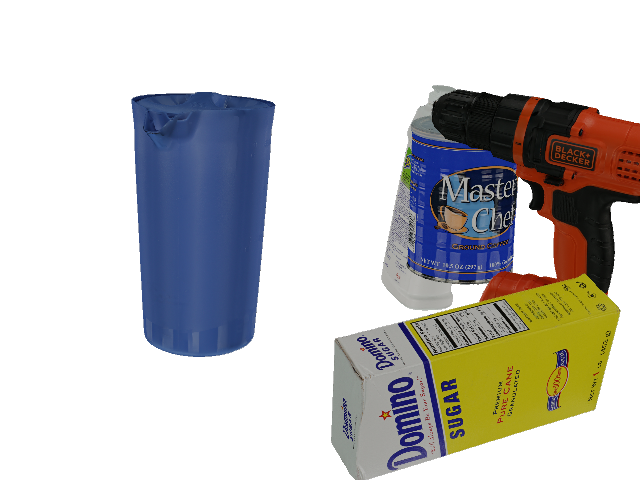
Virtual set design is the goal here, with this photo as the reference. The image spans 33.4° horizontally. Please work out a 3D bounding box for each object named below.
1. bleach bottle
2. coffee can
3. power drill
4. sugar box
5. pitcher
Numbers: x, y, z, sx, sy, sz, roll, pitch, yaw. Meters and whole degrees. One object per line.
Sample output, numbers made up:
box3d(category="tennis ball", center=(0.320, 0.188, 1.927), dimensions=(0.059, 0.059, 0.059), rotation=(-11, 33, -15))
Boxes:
box3d(category="bleach bottle", center=(0.127, -0.052, 1.240), dimensions=(0.068, 0.251, 0.103), rotation=(-1, 22, -22))
box3d(category="coffee can", center=(0.134, -0.041, 1.008), dimensions=(0.103, 0.140, 0.103), rotation=(0, 18, 0))
box3d(category="power drill", center=(0.166, -0.018, 0.819), dimensions=(0.185, 0.188, 0.057), rotation=(17, 34, 26))
box3d(category="sugar box", center=(0.095, 0.085, 0.666), dimensions=(0.176, 0.093, 0.048), rotation=(-15, 40, -19))
box3d(category="pitcher", center=(-0.108, -0.021, 1.026), dimensions=(0.149, 0.243, 0.145), rotation=(-2, 15, -19))
